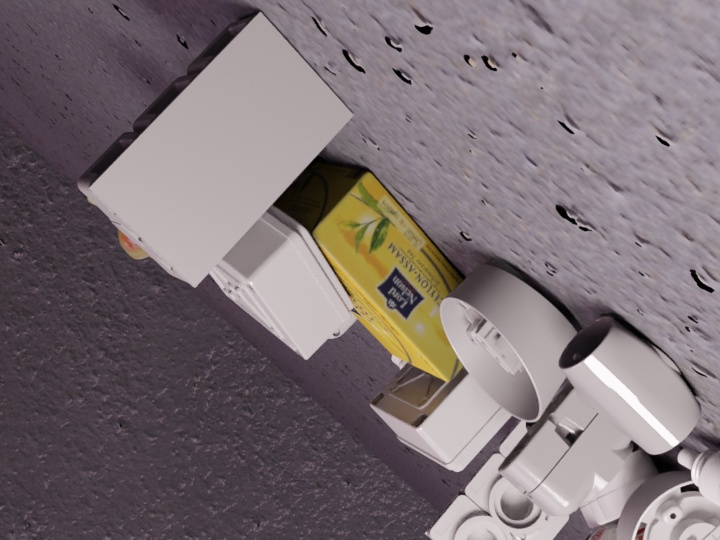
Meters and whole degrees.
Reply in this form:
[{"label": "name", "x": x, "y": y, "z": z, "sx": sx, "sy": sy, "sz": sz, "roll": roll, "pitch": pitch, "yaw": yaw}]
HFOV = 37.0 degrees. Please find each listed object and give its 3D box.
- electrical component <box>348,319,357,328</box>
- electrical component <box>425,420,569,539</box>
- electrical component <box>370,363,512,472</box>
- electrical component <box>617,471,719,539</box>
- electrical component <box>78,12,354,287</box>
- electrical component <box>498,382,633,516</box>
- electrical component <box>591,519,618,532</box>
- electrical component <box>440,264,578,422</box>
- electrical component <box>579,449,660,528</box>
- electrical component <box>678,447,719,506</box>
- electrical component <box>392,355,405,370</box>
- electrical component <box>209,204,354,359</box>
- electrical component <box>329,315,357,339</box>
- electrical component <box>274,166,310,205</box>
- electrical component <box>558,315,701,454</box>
[{"label": "electrical component", "x": -0.026, "y": 0.028, "z": 1.116, "sx": 0.059, "sy": 0.053, "sz": 0.095, "roll": 43, "pitch": 169, "yaw": -4}, {"label": "electrical component", "x": 0.144, "y": 0.219, "z": 1.009, "sx": 0.089, "sy": 0.150, "sz": 0.061, "roll": 40, "pitch": 170, "yaw": 8}, {"label": "electrical component", "x": 0.077, "y": 0.101, "z": 0.894, "sx": 0.056, "sy": 0.108, "sz": 0.109, "roll": 48, "pitch": 168, "yaw": -18}, {"label": "electrical component", "x": 0.229, "y": 0.186, "z": 0.736, "sx": 0.099, "sy": 0.099, "sz": 0.064, "roll": 43, "pitch": 176, "yaw": -6}, {"label": "electrical component", "x": -0.093, "y": -0.076, "z": 0.681, "sx": 0.089, "sy": 0.150, "sz": 0.062, "roll": 46, "pitch": 168, "yaw": -21}, {"label": "electrical component", "x": 0.151, "y": 0.125, "z": 0.759, "sx": 0.059, "sy": 0.095, "sz": 0.053, "roll": 41, "pitch": 169, "yaw": 6}, {"label": "electrical component", "x": 0.254, "y": 0.232, "z": 0.916, "sx": 0.095, "sy": 0.059, "sz": 0.053, "roll": 29, "pitch": 163, "yaw": 50}, {"label": "electrical component", "x": 0.098, "y": 0.046, "z": 0.720, "sx": 0.099, "sy": 0.064, "sz": 0.099, "roll": 40, "pitch": 169, "yaw": 9}, {"label": "electrical component", "x": 0.198, "y": 0.160, "z": 0.860, "sx": 0.138, "sy": 0.052, "sz": 0.073, "roll": 79, "pitch": 167, "yaw": -73}, {"label": "electrical component", "x": 0.226, "y": 0.129, "z": 0.678, "sx": 0.035, "sy": 0.035, "sz": 0.061, "roll": 48, "pitch": 170, "yaw": -30}, {"label": "electrical component", "x": 0.058, "y": 0.088, "z": 1.077, "sx": 0.077, "sy": 0.047, "sz": 0.065, "roll": 39, "pitch": 168, "yaw": 23}, {"label": "electrical component", "x": -0.071, "y": -0.004, "z": 0.782, "sx": 0.109, "sy": 0.056, "sz": 0.108, "roll": 35, "pitch": 164, "yaw": 38}, {"label": "electrical component", "x": -0.042, "y": 0.000, "z": 1.002, "sx": 0.113, "sy": 0.078, "sz": 0.057, "roll": 47, "pitch": 171, "yaw": -24}, {"label": "electrical component", "x": -0.055, "y": -0.051, "z": 0.887, "sx": 0.150, "sy": 0.061, "sz": 0.089, "roll": 47, "pitch": 168, "yaw": -26}, {"label": "electrical component", "x": 0.157, "y": 0.069, "z": 0.657, "sx": 0.077, "sy": 0.044, "sz": 0.079, "roll": 43, "pitch": 169, "yaw": -8}]
